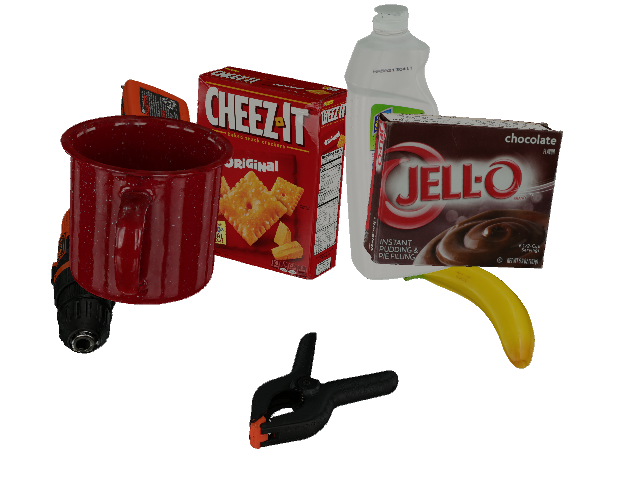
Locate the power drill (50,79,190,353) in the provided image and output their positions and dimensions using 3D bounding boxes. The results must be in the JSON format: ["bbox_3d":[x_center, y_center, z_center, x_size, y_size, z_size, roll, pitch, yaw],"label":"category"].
[{"bbox_3d":[-0.167,-0.023,0.870,0.057,0.188,0.184,20,28,-25],"label":"power drill"}]

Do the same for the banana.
[{"bbox_3d":[0.170,0.067,1.115,0.069,0.037,0.198,-38,40,-12],"label":"banana"}]

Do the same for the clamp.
[{"bbox_3d":[-0.018,0.149,1.080,0.171,0.039,0.120,-22,33,-38],"label":"clamp"}]

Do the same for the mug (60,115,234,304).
[{"bbox_3d":[-0.097,-0.012,0.584,0.093,0.081,0.117,4,24,-6],"label":"mug"}]

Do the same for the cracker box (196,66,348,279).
[{"bbox_3d":[-0.061,-0.077,1.218,0.164,0.214,0.072,15,24,26],"label":"cracker box"}]

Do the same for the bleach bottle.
[{"bbox_3d":[0.073,-0.090,0.977,0.102,0.251,0.068,-10,28,-14],"label":"bleach bottle"}]

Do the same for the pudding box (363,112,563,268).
[{"bbox_3d":[0.088,-0.031,0.668,0.113,0.090,0.039,1,19,-11],"label":"pudding box"}]
